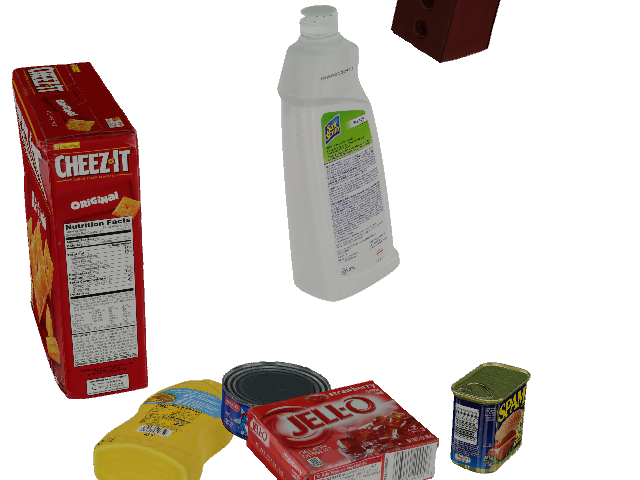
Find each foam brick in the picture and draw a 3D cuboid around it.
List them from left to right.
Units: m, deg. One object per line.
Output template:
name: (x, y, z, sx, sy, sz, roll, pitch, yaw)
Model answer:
foam brick: (0.089, -0.170, 0.731, 0.051, 0.078, 0.053, -25, 51, -35)

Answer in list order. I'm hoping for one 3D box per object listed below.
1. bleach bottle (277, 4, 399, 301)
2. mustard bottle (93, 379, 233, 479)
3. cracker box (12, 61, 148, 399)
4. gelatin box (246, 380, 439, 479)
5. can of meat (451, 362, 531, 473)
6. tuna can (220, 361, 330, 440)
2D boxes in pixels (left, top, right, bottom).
bleach bottle: (0.014, -0.077, 0.917, 0.068, 0.251, 0.102, 21, 37, 39)
mustard bottle: (-0.136, 0.183, 1.041, 0.096, 0.058, 0.191, 6, 18, 15)
cracker box: (-0.188, -0.010, 0.824, 0.072, 0.214, 0.164, -9, 29, -21)
gelatin box: (0.012, 0.116, 0.618, 0.089, 0.030, 0.073, -8, 25, -29)
can of meat: (0.177, 0.185, 1.118, 0.058, 0.084, 0.101, 11, 18, 31)
tuna can: (-0.036, 0.128, 0.839, 0.086, 0.034, 0.086, 5, 17, -2)
